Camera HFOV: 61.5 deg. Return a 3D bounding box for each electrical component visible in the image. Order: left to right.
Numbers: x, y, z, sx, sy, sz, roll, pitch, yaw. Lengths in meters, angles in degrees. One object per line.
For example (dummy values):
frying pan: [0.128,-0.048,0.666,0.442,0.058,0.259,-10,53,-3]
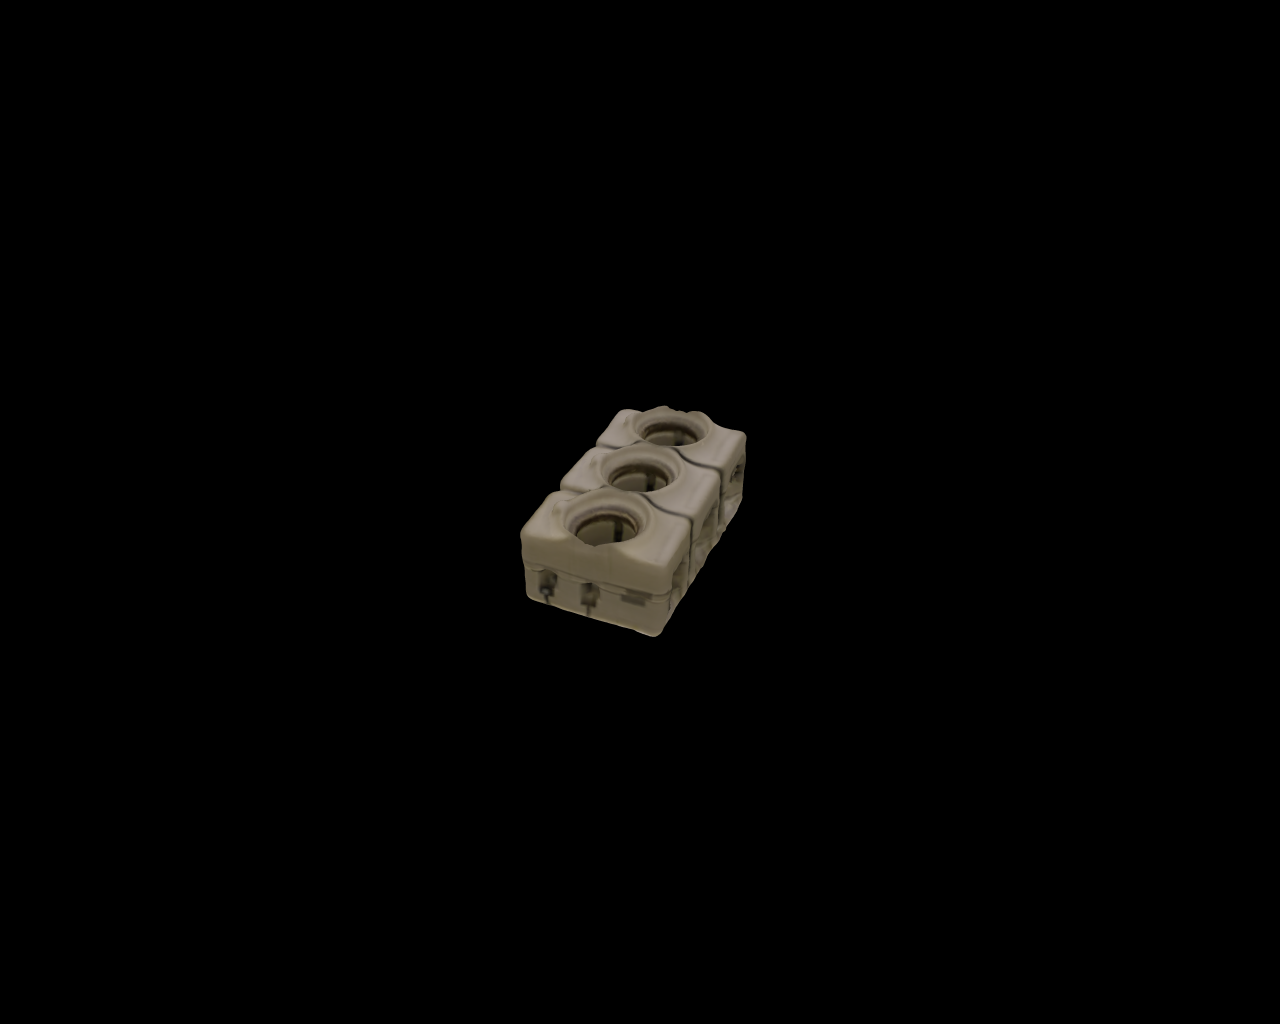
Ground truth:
electrical component: [0.001,-0.003,0.650,0.089,0.061,0.150,13,38,18]
